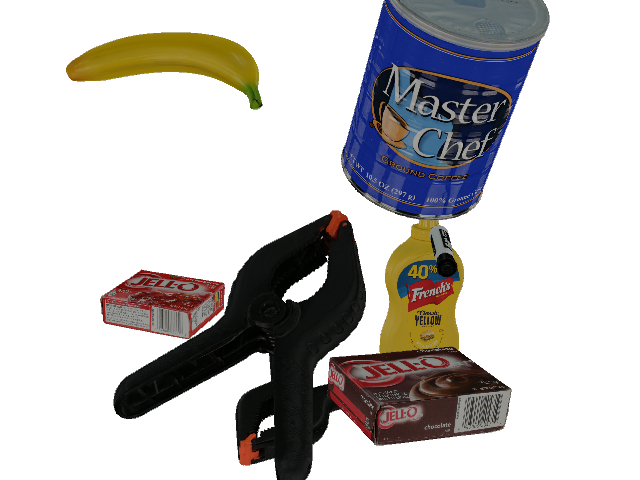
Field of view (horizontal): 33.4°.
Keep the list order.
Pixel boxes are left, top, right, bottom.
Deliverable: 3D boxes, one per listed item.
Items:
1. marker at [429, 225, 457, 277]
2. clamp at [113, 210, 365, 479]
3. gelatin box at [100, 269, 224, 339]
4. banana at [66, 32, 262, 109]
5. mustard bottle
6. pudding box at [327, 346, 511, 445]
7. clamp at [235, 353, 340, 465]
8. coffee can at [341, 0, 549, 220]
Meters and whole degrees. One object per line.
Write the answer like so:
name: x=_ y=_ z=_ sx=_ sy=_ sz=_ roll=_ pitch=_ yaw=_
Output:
marker: x=0.116 y=0.010 z=1.009 sx=0.020 sy=0.020 sz=0.121 roll=0 pitch=16 yaw=3
clamp: x=-0.020 y=0.057 z=0.591 sx=0.120 sy=0.171 sz=0.039 roll=30 pitch=-25 yaw=25
gelatin box: x=-0.141 y=0.055 z=0.961 sx=0.089 sy=0.030 sz=0.073 roll=9 pitch=21 yaw=19
banana: x=-0.136 y=-0.164 z=0.983 sx=0.198 sy=0.037 sz=0.069 roll=9 pitch=46 yaw=18
mustard bottle: x=0.126 y=0.057 z=1.298 sx=0.096 sy=0.192 sz=0.058 roll=0 pitch=14 yaw=-12
pudding box: x=0.073 y=0.115 z=0.809 sx=0.113 sy=0.039 sz=0.090 roll=-1 pitch=17 yaw=-23
clamp: x=-0.014 y=0.164 z=1.090 sx=0.165 sy=0.036 sz=0.209 roll=12 pitch=29 yaw=18
coffee can: x=0.078 y=-0.099 z=0.698 sx=0.102 sy=0.140 sz=0.103 roll=8 pitch=41 yaw=-8
